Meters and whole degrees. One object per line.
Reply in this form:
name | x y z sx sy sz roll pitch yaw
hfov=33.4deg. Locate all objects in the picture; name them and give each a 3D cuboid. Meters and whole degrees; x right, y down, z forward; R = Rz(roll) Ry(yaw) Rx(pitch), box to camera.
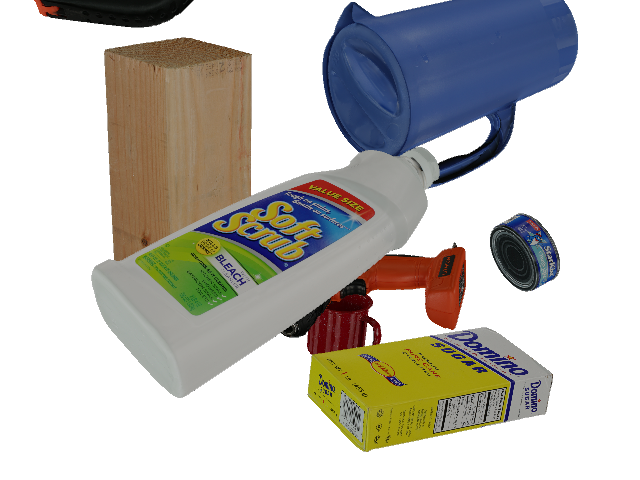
power drill | 0.056 0.051 1.139 0.188 0.057 0.184 5 31 15
mug | 0.034 0.122 1.491 0.117 0.081 0.093 16 22 30
clamp | -0.084 -0.189 0.698 0.210 0.164 0.036 -31 -15 -10
wood block | -0.120 -0.059 0.908 0.091 0.206 0.090 22 30 40
sugar box | 0.089 0.115 0.860 0.175 0.048 0.093 -9 26 -27
bleach bottle | -0.023 0.001 0.730 0.250 0.068 0.103 -33 56 -25
pitcher | 0.136 -0.163 1.043 0.242 0.149 0.145 -22 46 -29
tuna can | 0.233 0.014 1.222 0.033 0.086 0.086 -27 10 -20
